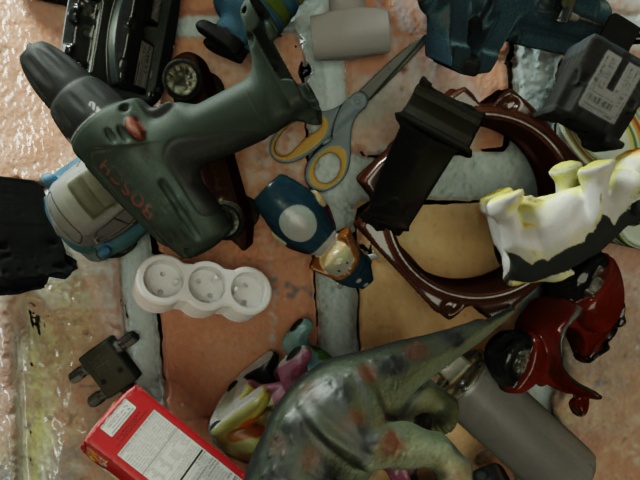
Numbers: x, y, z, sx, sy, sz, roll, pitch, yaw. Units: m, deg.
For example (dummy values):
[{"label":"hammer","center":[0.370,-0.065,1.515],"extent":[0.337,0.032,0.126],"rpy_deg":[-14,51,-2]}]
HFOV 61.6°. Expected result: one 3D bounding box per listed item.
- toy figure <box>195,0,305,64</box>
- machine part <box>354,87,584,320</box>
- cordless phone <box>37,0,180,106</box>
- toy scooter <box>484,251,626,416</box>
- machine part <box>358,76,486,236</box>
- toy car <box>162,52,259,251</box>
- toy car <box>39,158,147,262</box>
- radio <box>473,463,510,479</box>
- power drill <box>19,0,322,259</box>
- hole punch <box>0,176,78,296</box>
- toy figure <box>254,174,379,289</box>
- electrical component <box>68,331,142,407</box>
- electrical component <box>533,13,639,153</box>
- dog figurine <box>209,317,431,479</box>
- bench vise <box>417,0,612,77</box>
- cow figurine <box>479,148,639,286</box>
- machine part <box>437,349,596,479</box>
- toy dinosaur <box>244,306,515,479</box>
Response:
[{"label":"toy figure","center":[-0.043,-0.255,0.523],"extent":[0.089,0.082,0.180],"rpy_deg":[32,90,-22]},{"label":"machine part","center":[0.152,-0.035,0.545],"extent":[0.201,0.087,0.201],"rpy_deg":[-43,96,6]},{"label":"cordless phone","center":[-0.243,-0.220,0.543],"extent":[0.184,0.089,0.146],"rpy_deg":[15,99,11]},{"label":"toy scooter","center":[0.261,0.104,0.557],"extent":[0.184,0.075,0.135],"rpy_deg":[-46,105,-13]},{"label":"machine part","center":[0.087,-0.067,0.481],"extent":[0.084,0.039,0.139],"rpy_deg":[29,96,-8]},{"label":"toy car","center":[-0.110,-0.086,0.543],"extent":[0.053,0.089,0.202],"rpy_deg":[-14,99,3]},{"label":"toy car","center":[-0.212,-0.044,0.545],"extent":[0.162,0.103,0.109],"rpy_deg":[-33,97,7]},{"label":"radio","center":[0.122,0.341,0.583],"extent":[0.230,0.073,0.131],"rpy_deg":[-26,118,4]},{"label":"power drill","center":[-0.118,-0.113,0.452],"extent":[0.207,0.086,0.232],"rpy_deg":[-31,97,8]},{"label":"hole punch","center":[-0.332,0.005,0.542],"extent":[0.092,0.142,0.115],"rpy_deg":[-24,86,6]},{"label":"toy figure","center":[-0.002,-0.001,0.569],"extent":[0.154,0.058,0.064],"rpy_deg":[44,129,-6]},{"label":"electrical component","center":[-0.236,0.145,0.610],"extent":[0.094,0.021,0.063],"rpy_deg":[-36,96,5]},{"label":"electrical component","center":[0.252,-0.144,0.472],"extent":[0.075,0.048,0.119],"rpy_deg":[31,93,-5]},{"label":"dog figurine","center":[0.017,0.205,0.572],"extent":[0.191,0.108,0.219],"rpy_deg":[-44,97,5]},{"label":"bench vise","center":[0.184,-0.271,0.485],"extent":[0.224,0.129,0.240],"rpy_deg":[9,116,-8]},{"label":"cow figurine","center":[0.232,-0.021,0.467],"extent":[0.167,0.068,0.098],"rpy_deg":[-19,96,3]},{"label":"machine part","center":[0.208,0.201,0.580],"extent":[0.243,0.079,0.079],"rpy_deg":[43,97,-5]},{"label":"toy dinosaur","center":[0.011,0.185,0.454],"extent":[0.192,0.131,0.405],"rpy_deg":[35,68,-9]}]
